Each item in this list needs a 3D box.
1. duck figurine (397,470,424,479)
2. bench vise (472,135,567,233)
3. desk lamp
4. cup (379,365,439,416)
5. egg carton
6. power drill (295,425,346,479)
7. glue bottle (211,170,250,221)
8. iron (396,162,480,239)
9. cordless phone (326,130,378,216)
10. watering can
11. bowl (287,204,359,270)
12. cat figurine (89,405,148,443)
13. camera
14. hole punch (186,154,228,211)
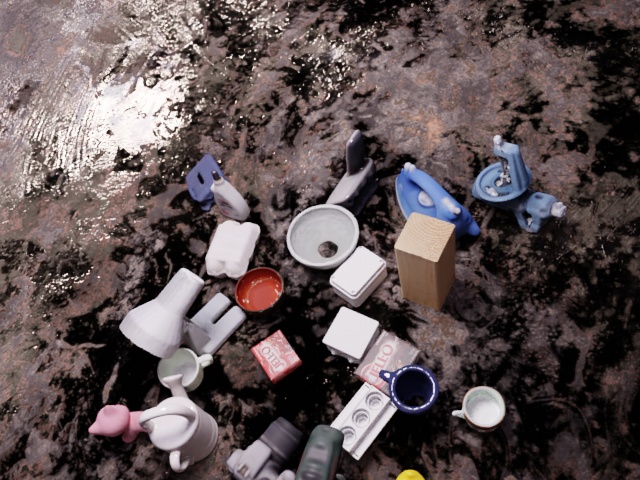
[{"bbox_3d":[0.154,0.448,0.985,0.077,0.086,0.104,0,58,13],"label":"duck figurine"},{"bbox_3d":[0.426,-0.128,1.212,0.206,0.220,0.121,15,62,21],"label":"bench vise"},{"bbox_3d":[-0.283,0.162,1.191,0.117,0.214,0.203,33,70,29],"label":"desk lamp"},{"bbox_3d":[0.166,0.288,1.079,0.117,0.095,0.092,21,65,24],"label":"cup"},{"bbox_3d":[-0.204,0.023,1.349,0.107,0.069,0.150,6,59,16],"label":"egg carton"},{"bbox_3d":[-0.002,0.438,0.953,0.075,0.209,0.230,5,59,16],"label":"power drill"},{"bbox_3d":[-0.228,-0.112,1.378,0.078,0.173,0.037,14,62,21],"label":"glue bottle"},{"bbox_3d":[0.240,-0.098,1.282,0.119,0.142,0.257,-32,57,-8],"label":"iron"},{"bbox_3d":[0.066,-0.158,1.334,0.094,0.185,0.148,20,64,24],"label":"cordless phone"},{"bbox_3d":[-0.275,0.343,1.084,0.101,0.194,0.172,-31,56,-8],"label":"watering can"},{"bbox_3d":[0.012,0.005,1.309,0.167,0.075,0.167,-6,57,9],"label":"bowl"},{"bbox_3d":[-0.386,0.360,1.144,0.127,0.118,0.067,-10,56,7],"label":"cat figurine"},{"bbox_3d":[-0.083,0.407,1.056,0.142,0.101,0.137,30,69,27],"label":"camera"},{"bbox_3d":[-0.291,-0.148,1.466,0.101,0.091,0.108,-31,56,-7],"label":"hole punch"}]
